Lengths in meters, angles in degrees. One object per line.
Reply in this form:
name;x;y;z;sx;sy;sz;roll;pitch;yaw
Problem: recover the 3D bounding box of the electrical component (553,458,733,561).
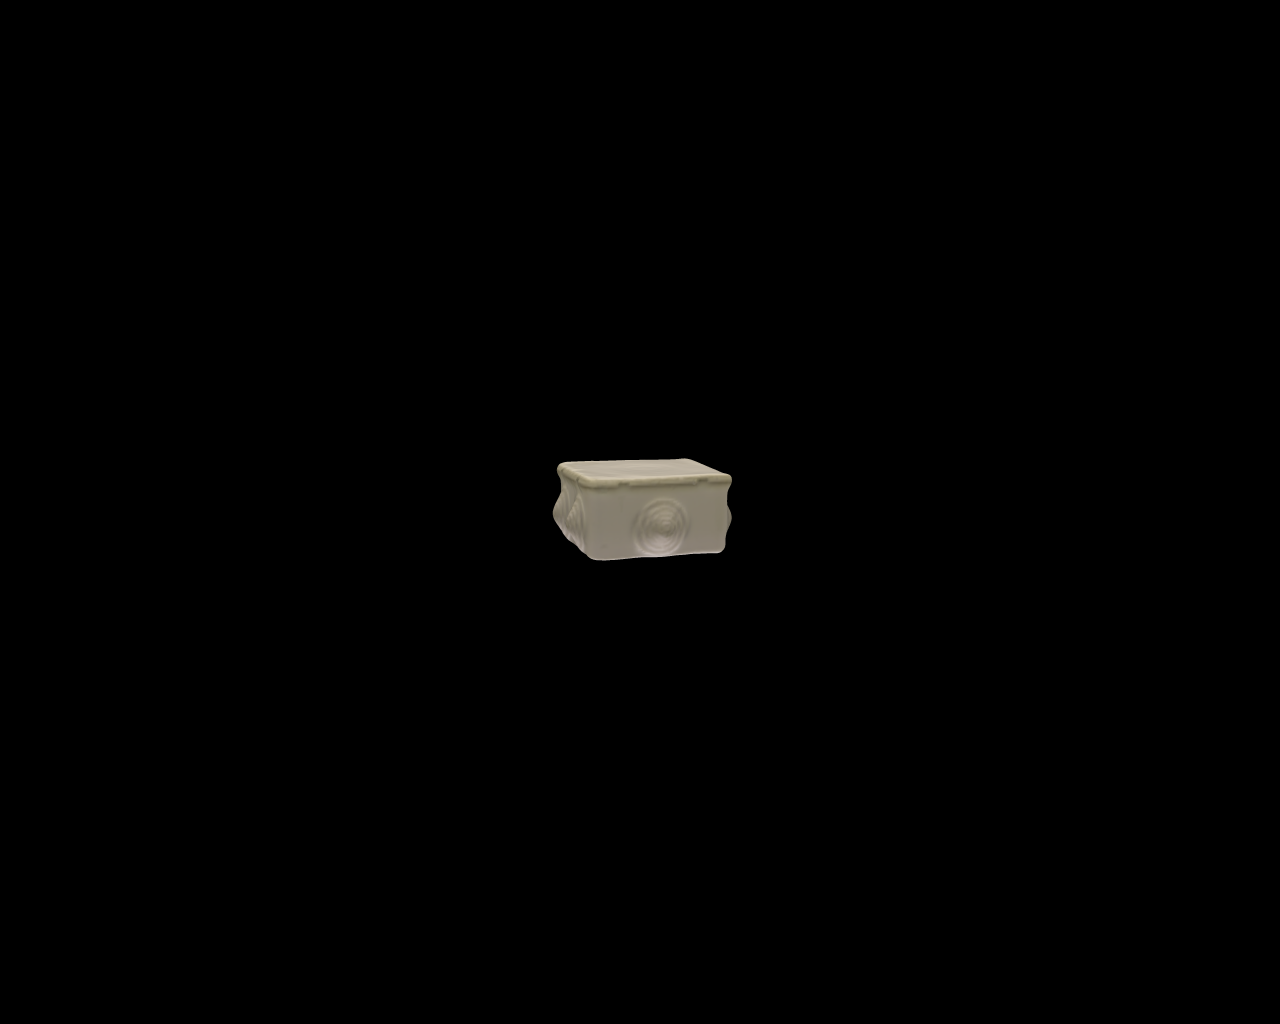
electrical component;0.001;-0.003;0.650;0.100;0.048;0.100;-3;10;-15
